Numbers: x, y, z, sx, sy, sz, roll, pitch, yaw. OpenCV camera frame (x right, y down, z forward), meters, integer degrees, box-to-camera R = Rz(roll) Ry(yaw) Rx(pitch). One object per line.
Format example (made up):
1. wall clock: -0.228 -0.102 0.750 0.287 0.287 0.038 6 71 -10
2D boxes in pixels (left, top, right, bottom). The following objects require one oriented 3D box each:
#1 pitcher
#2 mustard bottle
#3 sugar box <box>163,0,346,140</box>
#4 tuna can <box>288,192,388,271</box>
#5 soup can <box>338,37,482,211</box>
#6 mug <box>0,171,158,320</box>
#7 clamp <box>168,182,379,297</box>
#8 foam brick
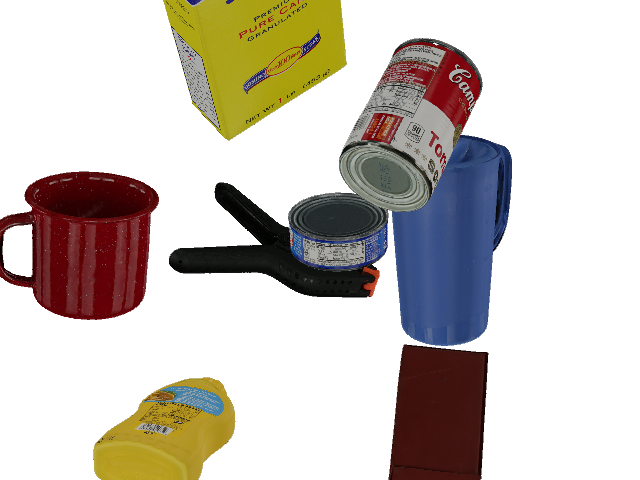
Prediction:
1. pitcher: 0.158 -0.003 1.297 0.149 0.243 0.145 0 23 8
2. mustard bottle: -0.137 0.181 1.042 0.096 0.058 0.191 6 18 15
3. sugar box: -0.037 -0.140 0.571 0.093 0.048 0.176 -35 -26 -15
4. tuna can: 0.016 -0.008 0.913 0.086 0.034 0.086 -2 28 1
5. soup can: 0.061 -0.079 0.726 0.068 0.102 0.068 20 -31 13
6. mug: -0.176 0.005 0.762 0.117 0.081 0.093 -5 26 -26
7. clamp: -0.045 0.016 1.101 0.210 0.036 0.164 23 34 9
8. foam brick: 0.069 0.108 0.627 0.051 0.078 0.053 6 -30 4
